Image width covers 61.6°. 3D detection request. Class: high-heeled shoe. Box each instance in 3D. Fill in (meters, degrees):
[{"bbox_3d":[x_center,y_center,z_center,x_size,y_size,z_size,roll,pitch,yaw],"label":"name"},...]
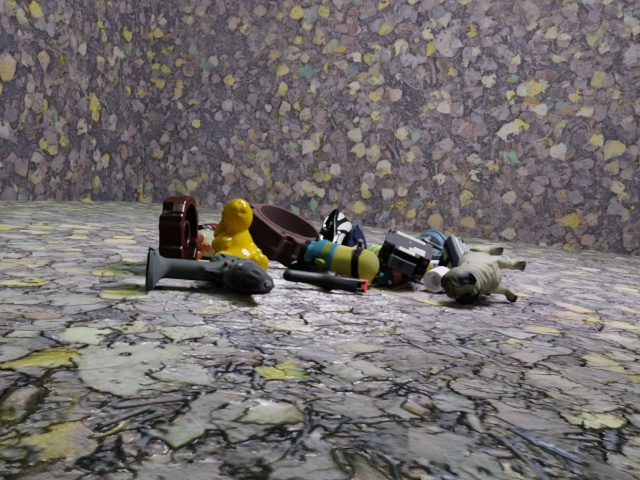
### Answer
[{"bbox_3d":[-0.003,-0.004,1.323,0.086,0.145,0.248,-28,-13,40],"label":"high-heeled shoe"}]

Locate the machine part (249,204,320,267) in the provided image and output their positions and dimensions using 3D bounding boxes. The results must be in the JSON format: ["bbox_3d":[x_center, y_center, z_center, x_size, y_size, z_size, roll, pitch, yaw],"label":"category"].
[{"bbox_3d":[-0.098,-0.016,1.416,0.202,0.087,0.201,39,20,28],"label":"machine part"}]

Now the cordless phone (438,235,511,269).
[{"bbox_3d":[0.397,0.065,1.326,0.184,0.088,0.147,11,30,-6],"label":"cordless phone"}]

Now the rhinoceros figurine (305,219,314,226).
[{"bbox_3d":[-0.109,-0.019,1.676,0.190,0.073,0.112,-20,18,31],"label":"rhinoceros figurine"}]

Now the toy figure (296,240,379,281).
[{"bbox_3d":[0.041,0.047,1.189,0.180,0.082,0.089,20,-30,13],"label":"toy figure"}]

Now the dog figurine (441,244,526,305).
[{"bbox_3d":[0.312,0.067,1.142,0.190,0.121,0.172,1,6,-28],"label":"dog figurine"}]

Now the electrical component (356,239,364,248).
[{"bbox_3d":[0.108,0.045,1.475,0.021,0.093,0.063,6,43,7],"label":"electrical component"}]

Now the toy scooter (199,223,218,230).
[{"bbox_3d":[-0.276,-0.005,1.592,0.184,0.075,0.135,13,9,35],"label":"toy scooter"}]

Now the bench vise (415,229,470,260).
[{"bbox_3d":[0.356,0.035,1.536,0.240,0.128,0.224,-8,12,-39],"label":"bench vise"}]

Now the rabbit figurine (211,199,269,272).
[{"bbox_3d":[-0.180,-0.007,1.185,0.122,0.173,0.162,0,10,-13],"label":"rabbit figurine"}]

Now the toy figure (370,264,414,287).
[{"bbox_3d":[0.170,0.078,1.248,0.064,0.058,0.154,-36,-19,34],"label":"toy figure"}]

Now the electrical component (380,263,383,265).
[{"bbox_3d":[0.128,0.071,1.314,0.119,0.047,0.075,3,6,-10],"label":"electrical component"}]

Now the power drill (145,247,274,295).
[{"bbox_3d":[-0.208,0.057,0.972,0.207,0.086,0.232,-1,6,-21],"label":"power drill"}]

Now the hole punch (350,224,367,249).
[{"bbox_3d":[0.110,0.007,1.660,0.092,0.115,0.142,14,6,3],"label":"hole punch"}]

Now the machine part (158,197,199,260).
[{"bbox_3d":[-0.306,-0.013,1.165,0.056,0.179,0.179,3,5,-2],"label":"machine part"}]

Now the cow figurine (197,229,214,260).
[{"bbox_3d":[-0.250,0.011,1.425,0.195,0.085,0.127,2,12,-23],"label":"cow figurine"}]

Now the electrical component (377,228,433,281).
[{"bbox_3d":[0.192,0.033,1.215,0.115,0.058,0.134,23,22,9],"label":"electrical component"}]
